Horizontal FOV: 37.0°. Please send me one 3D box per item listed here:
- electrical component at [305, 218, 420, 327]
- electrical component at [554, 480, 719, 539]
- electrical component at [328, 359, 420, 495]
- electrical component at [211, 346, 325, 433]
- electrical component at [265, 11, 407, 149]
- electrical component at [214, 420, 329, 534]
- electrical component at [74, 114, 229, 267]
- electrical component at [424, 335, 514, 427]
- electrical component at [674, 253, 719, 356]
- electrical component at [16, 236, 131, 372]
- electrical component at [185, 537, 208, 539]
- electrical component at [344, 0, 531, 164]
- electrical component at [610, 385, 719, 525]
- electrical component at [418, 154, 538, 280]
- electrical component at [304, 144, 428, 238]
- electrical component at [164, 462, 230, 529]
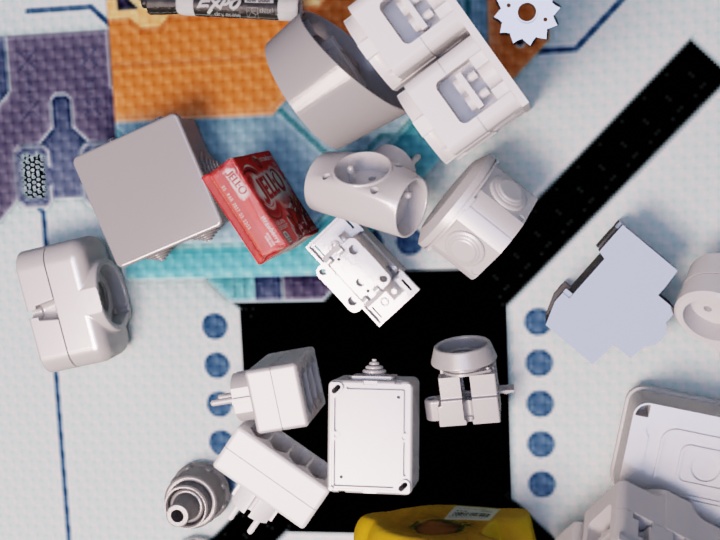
[{"bbox_3d":[0.000,0.000,0.780,0.042,0.064,0.081,-44,88,11],"label":"electrical component"},{"bbox_3d":[0.229,0.227,0.740,0.186,0.060,0.105,28,130,-6],"label":"electrical component"},{"bbox_3d":[0.012,0.113,0.797,0.062,0.061,0.096,0,89,9],"label":"electrical component"},{"bbox_3d":[-0.073,0.091,0.802,0.077,0.066,0.047,-10,95,11],"label":"electrical component"},{"bbox_3d":[-0.017,-0.135,0.749,0.064,0.099,0.099,-32,91,18],"label":"electrical component"},{"bbox_3d":[-0.073,0.166,0.821,0.083,0.047,0.075,34,101,4],"label":"electrical component"},{"bbox_3d":[-0.151,-0.060,0.804,0.100,0.048,0.099,-22,93,11],"label":"electrical component"},{"bbox_3d":[0.078,0.080,0.787,0.066,0.048,0.055,-6,104,10],"label":"electrical component"},{"bbox_3d":[0.282,0.036,0.740,0.138,0.073,0.052,40,145,-11],"label":"electrical component"},{"bbox_3d":[-0.216,0.024,0.823,0.059,0.054,0.095,-12,95,11],"label":"electrical component"},{"bbox_3d":[-0.133,0.239,0.833,0.048,0.062,0.048,1,97,9],"label":"electrical component"},{"bbox_3d":[0.054,-0.130,0.691,0.060,0.186,0.105,-36,90,12],"label":"electrical component"},{"bbox_3d":[0.240,0.132,0.760,0.113,0.057,0.078,11,99,8],"label":"electrical component"},{"bbox_3d":[0.082,-0.037,0.754,0.051,0.080,0.080,38,102,-3],"label":"electrical component"},{"bbox_3d":[0.014,-0.064,0.766,0.077,0.079,0.044,18,136,29],"label":"electrical component"},{"bbox_3d":[-0.130,0.178,0.824,0.048,0.062,0.048,1,98,10],"label":"electrical component"}]
